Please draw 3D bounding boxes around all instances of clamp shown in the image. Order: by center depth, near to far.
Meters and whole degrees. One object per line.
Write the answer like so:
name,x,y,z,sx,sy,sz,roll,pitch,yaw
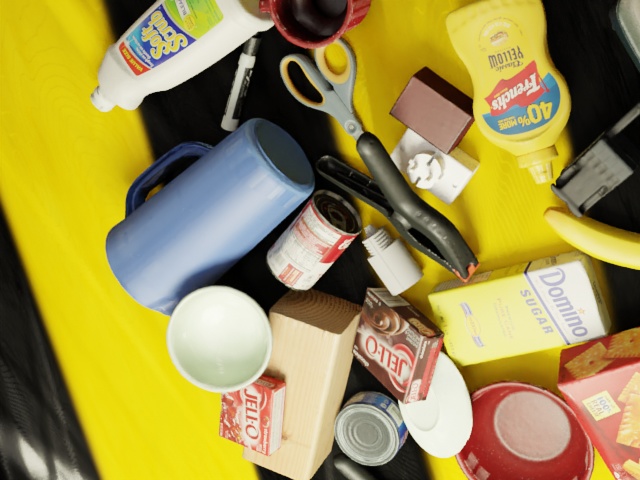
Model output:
clamp,0.086,-0.034,1.157,0.210,0.165,0.036,44,77,-15
clamp,0.083,0.325,1.310,0.172,0.039,0.120,7,123,15

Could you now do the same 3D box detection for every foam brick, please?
foam brick,0.121,-0.136,1.120,0.078,0.052,0.051,37,118,8

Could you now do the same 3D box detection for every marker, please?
marker,-0.089,-0.182,1.214,0.020,0.020,0.121,25,116,13

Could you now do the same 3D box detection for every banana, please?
banana,0.328,0.000,1.086,0.198,0.037,0.069,4,119,25

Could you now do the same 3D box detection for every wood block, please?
wood block,-0.022,0.170,1.273,0.091,0.090,0.206,19,115,15

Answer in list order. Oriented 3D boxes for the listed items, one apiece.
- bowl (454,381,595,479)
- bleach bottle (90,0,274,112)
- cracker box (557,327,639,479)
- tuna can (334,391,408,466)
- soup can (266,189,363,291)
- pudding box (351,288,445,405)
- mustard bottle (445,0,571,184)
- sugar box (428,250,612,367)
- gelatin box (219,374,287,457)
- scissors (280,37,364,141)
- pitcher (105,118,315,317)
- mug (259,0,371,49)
bowl,0.232,0.221,1.198,0.162,0.055,0.162,9,112,23
bleach bottle,-0.169,-0.216,1.206,0.251,0.067,0.102,-33,74,31
cracker box,0.375,0.161,1.087,0.214,0.072,0.164,-21,114,29
tuna can,0.061,0.228,1.289,0.086,0.033,0.086,8,111,21
soup can,-0.008,0.001,1.217,0.068,0.068,0.102,43,120,4
pudding box,0.087,0.117,1.204,0.114,0.039,0.090,43,127,49
mustard bottle,0.197,-0.149,1.065,0.096,0.058,0.191,-17,94,16
sugar box,0.216,0.076,1.159,0.176,0.048,0.093,-15,103,29
gelatin box,-0.079,0.197,1.236,0.073,0.030,0.089,16,113,28
scissors,0.042,-0.144,1.172,0.202,0.016,0.096,42,119,4
pitcher,-0.128,-0.038,1.231,0.243,0.145,0.149,-39,107,26
mug,-0.007,-0.252,1.117,0.117,0.081,0.093,-3,107,24
